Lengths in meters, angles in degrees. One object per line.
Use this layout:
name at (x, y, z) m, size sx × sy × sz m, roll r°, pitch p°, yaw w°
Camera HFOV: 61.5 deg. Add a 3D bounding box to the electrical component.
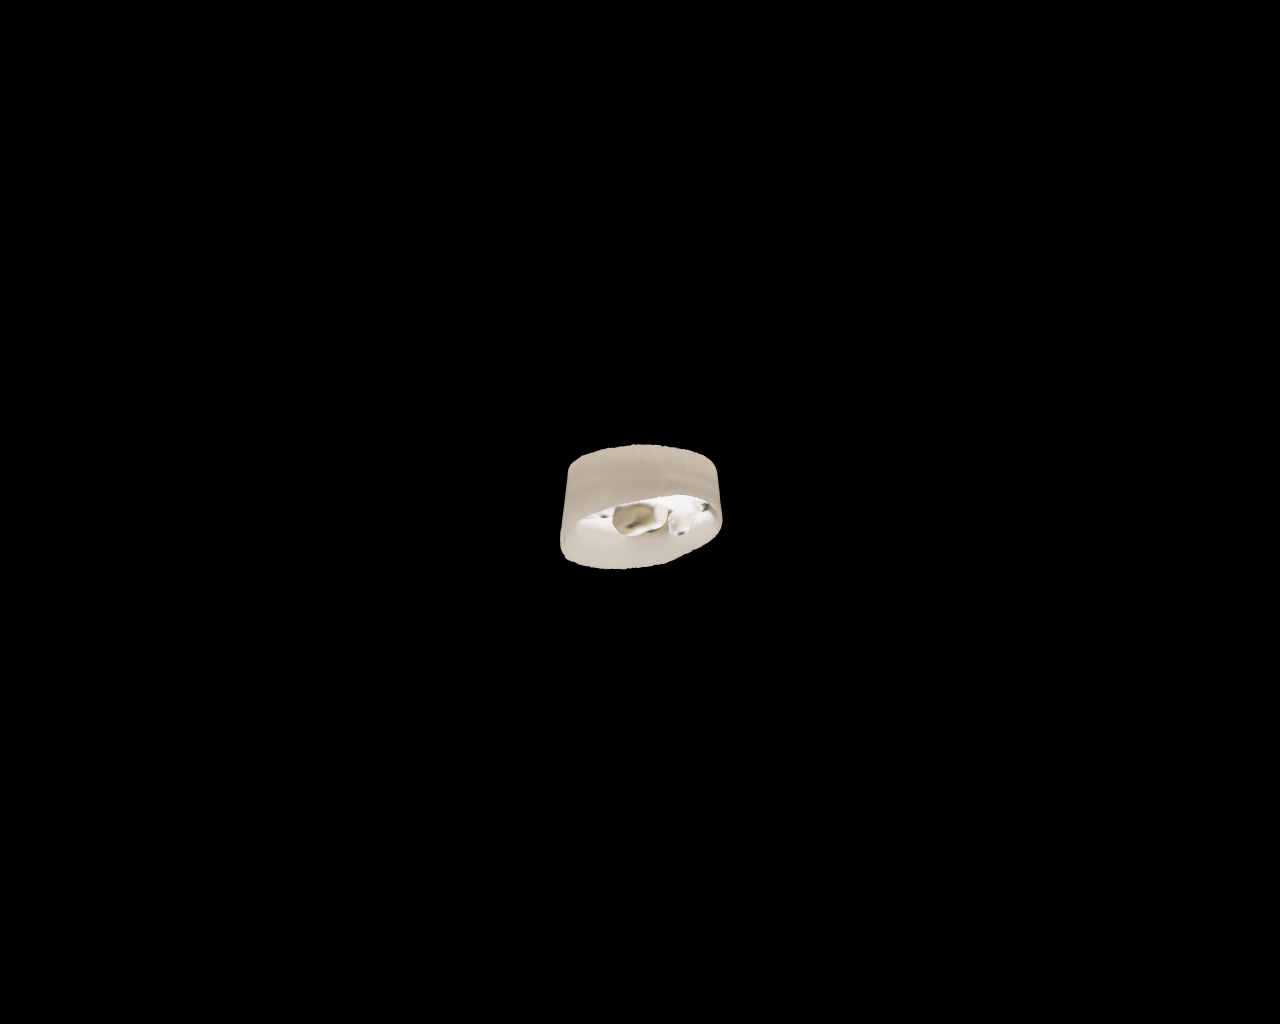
electrical component at (0.001, -0.003, 0.650) m, size 0.099 × 0.064 × 0.099 m, roll 0°, pitch -16°, yaw 0°
